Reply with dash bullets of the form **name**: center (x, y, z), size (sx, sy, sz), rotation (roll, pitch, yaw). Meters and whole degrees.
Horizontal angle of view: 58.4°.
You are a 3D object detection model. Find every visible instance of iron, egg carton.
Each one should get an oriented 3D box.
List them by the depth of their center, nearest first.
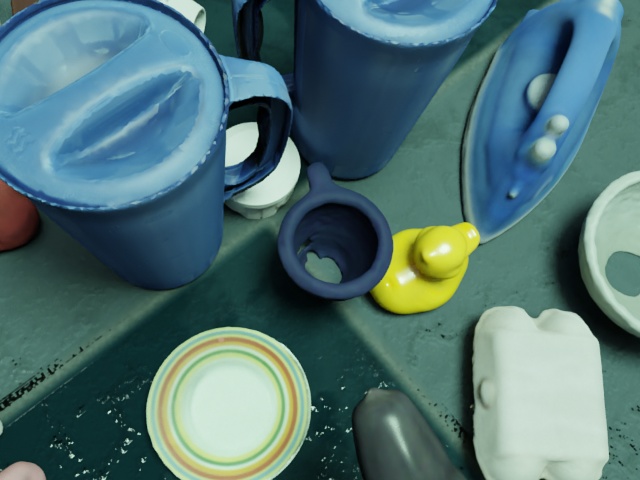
- **egg carton**: center (0.180, 0.131, 0.483), size (0.107, 0.069, 0.150), rotation (5, 72, -6)
- **iron**: center (0.213, -0.125, 0.531), size (0.118, 0.141, 0.258), rotation (25, 71, 1)

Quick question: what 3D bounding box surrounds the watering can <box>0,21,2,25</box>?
- **watering can**: center (-0.313, -0.167, 0.449), size (0.101, 0.194, 0.173), rotation (-2, 73, -8)

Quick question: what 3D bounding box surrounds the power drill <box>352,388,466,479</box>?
- **power drill**: center (0.065, 0.209, 0.371), size (0.076, 0.208, 0.229), rotation (-24, 77, -14)

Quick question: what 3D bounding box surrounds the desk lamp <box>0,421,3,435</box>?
- **desk lamp**: center (-0.292, 0.131, 0.347), size (0.118, 0.213, 0.203), rotation (-31, 79, -15)

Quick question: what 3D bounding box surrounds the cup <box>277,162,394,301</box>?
- **cup**: center (0.004, 0.002, 0.489), size (0.092, 0.095, 0.118), rotation (-12, 74, -11)

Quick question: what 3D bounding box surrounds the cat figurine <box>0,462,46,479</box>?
- **cat figurine**: center (-0.224, 0.218, 0.378), size (0.067, 0.117, 0.128), rotation (-18, 75, -12)

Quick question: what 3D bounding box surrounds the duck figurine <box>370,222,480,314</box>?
- **duck figurine**: center (0.093, 0.018, 0.499), size (0.105, 0.086, 0.077), rotation (-28, 78, -15)

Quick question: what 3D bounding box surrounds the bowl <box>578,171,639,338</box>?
- **bowl**: center (0.308, 0.023, 0.531), size (0.167, 0.074, 0.167), rotation (2, 72, -7)

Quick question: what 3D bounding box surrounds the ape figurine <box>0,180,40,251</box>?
- **ape figurine**: center (-0.277, -0.030, 0.464), size (0.076, 0.092, 0.078), rotation (32, 71, 4)
